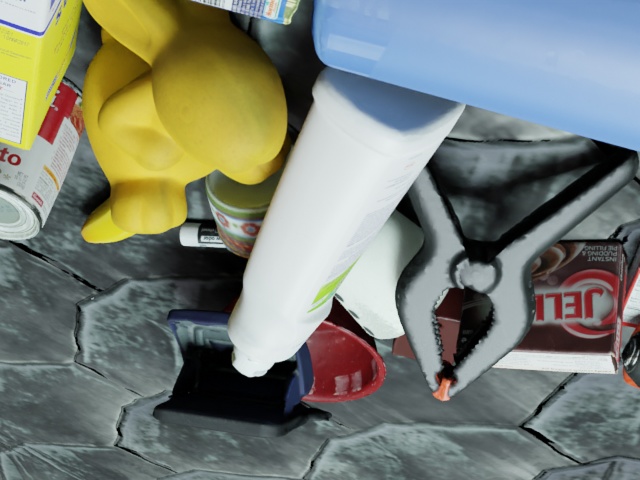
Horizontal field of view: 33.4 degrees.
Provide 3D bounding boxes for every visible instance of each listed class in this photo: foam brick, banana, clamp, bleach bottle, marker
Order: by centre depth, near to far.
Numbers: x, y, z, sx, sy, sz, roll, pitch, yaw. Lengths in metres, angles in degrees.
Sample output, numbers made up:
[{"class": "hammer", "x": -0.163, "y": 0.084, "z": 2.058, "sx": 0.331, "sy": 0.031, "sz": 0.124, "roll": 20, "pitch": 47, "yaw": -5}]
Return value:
[{"class": "bleach bottle", "x": -0.004, "y": 0.001, "z": 0.667, "sx": 0.068, "sy": 0.102, "sz": 0.251, "roll": 41, "pitch": 128, "yaw": 15}, {"class": "clamp", "x": 0.095, "y": 0.009, "z": 0.708, "sx": 0.164, "sy": 0.036, "sz": 0.210, "roll": 19, "pitch": 115, "yaw": 0}, {"class": "banana", "x": -0.140, "y": -0.046, "z": 0.790, "sx": 0.069, "sy": 0.037, "sz": 0.198, "roll": 20, "pitch": 148, "yaw": -1}, {"class": "marker", "x": -0.051, "y": -0.002, "z": 0.840, "sx": 0.121, "sy": 0.020, "sz": 0.020, "roll": 3, "pitch": 146, "yaw": 16}, {"class": "foam brick", "x": 0.090, "y": 0.057, "z": 0.848, "sx": 0.053, "sy": 0.051, "sz": 0.078, "roll": 12, "pitch": 148, "yaw": 4}]

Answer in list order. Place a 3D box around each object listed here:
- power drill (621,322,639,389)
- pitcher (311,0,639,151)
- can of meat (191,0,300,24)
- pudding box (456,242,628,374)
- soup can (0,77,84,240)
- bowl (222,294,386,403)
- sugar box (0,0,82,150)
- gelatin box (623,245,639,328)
[{"class": "power drill", "x": 0.262, "y": 0.091, "z": 0.691, "sx": 0.184, "sy": 0.057, "sz": 0.187, "roll": 19, "pitch": -179, "yaw": -2}, {"class": "pitcher", "x": 0.125, "y": -0.122, "z": 0.503, "sx": 0.243, "sy": 0.149, "sz": 0.145, "roll": 13, "pitch": 169, "yaw": 6}, {"class": "can of meat", "x": -0.042, "y": -0.159, "z": 0.519, "sx": 0.084, "sy": 0.102, "sz": 0.057, "roll": 14, "pitch": 148, "yaw": -5}, {"class": "pudding box", "x": 0.161, "y": 0.048, "z": 0.771, "sx": 0.114, "sy": 0.090, "sz": 0.039, "roll": -2, "pitch": 147, "yaw": 24}, {"class": "soup can", "x": -0.206, "y": -0.059, "z": 0.731, "sx": 0.068, "sy": 0.102, "sz": 0.068, "roll": 10, "pitch": 148, "yaw": 6}, {"class": "bowl", "x": -0.018, "y": 0.080, "z": 0.919, "sx": 0.162, "sy": 0.055, "sz": 0.162, "roll": 10, "pitch": 148, "yaw": 6}, {"class": "sugar box", "x": -0.161, "y": -0.138, "z": 0.602, "sx": 0.048, "sy": 0.093, "sz": 0.176, "roll": 20, "pitch": 148, "yaw": -11}, {"class": "gelatin box", "x": 0.260, "y": 0.036, "z": 0.772, "sx": 0.073, "sy": 0.030, "sz": 0.089, "roll": 10, "pitch": 148, "yaw": 9}]
